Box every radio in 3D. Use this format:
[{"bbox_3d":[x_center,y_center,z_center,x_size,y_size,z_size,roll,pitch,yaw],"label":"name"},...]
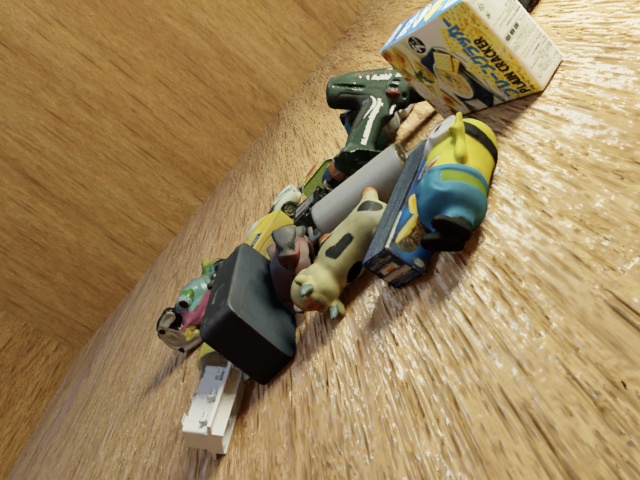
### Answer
[{"bbox_3d":[-0.107,0.105,0.852,0.073,0.131,0.230,-45,19,16],"label":"radio"}]

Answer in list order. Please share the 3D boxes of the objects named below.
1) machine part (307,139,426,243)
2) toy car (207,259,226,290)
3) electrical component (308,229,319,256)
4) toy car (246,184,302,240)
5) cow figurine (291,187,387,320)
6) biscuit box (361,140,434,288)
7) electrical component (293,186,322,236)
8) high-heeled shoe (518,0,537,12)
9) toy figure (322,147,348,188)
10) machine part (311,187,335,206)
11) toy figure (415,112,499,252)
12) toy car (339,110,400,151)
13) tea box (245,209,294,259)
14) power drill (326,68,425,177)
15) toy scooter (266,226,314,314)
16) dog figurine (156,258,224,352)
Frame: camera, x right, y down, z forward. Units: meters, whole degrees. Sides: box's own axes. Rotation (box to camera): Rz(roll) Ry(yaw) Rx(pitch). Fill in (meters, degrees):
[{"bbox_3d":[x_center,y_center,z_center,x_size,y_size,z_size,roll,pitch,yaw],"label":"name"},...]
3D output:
[{"bbox_3d":[0.071,-0.067,0.818,0.243,0.079,0.079,-36,23,26],"label":"machine part"},{"bbox_3d":[-0.173,0.096,1.060,0.053,0.089,0.202,-31,-8,-28],"label":"toy car"},{"bbox_3d":[-0.002,-0.003,0.980,0.094,0.021,0.063,-46,18,21],"label":"electrical component"},{"bbox_3d":[-0.116,-0.046,1.282,0.201,0.056,0.073,-47,18,13],"label":"toy car"},{"bbox_3d":[0.034,0.028,0.746,0.195,0.085,0.127,-46,13,16],"label":"cow figurine"},{"bbox_3d":[0.122,-0.040,0.679,0.063,0.059,0.203,-43,18,57],"label":"biscuit box"},{"bbox_3d":[-0.026,-0.044,1.077,0.119,0.047,0.075,-42,20,23],"label":"electrical component"},{"bbox_3d":[0.322,-0.413,0.893,0.249,0.086,0.145,-36,21,29],"label":"high-heeled shoe"},{"bbox_3d":[0.043,-0.132,1.017,0.154,0.058,0.064,131,162,-72],"label":"toy figure"},{"bbox_3d":[0.028,-0.072,0.960,0.084,0.039,0.139,-43,-6,14],"label":"machine part"},{"bbox_3d":[0.159,-0.065,0.621,0.082,0.089,0.180,-33,34,45],"label":"toy figure"},{"bbox_3d":[0.103,-0.218,1.032,0.103,0.109,0.162,-27,13,11],"label":"toy car"},{"bbox_3d":[-0.124,0.026,1.145,0.098,0.068,0.169,-22,34,57],"label":"tea box"},{"bbox_3d":[0.114,-0.204,0.898,0.086,0.232,0.207,62,-143,-67],"label":"power drill"},{"bbox_3d":[-0.043,0.046,0.868,0.075,0.135,0.184,-13,2,0],"label":"toy scooter"},{"bbox_3d":[-0.280,0.135,1.266,0.191,0.108,0.219,-46,14,26],"label":"dog figurine"}]
